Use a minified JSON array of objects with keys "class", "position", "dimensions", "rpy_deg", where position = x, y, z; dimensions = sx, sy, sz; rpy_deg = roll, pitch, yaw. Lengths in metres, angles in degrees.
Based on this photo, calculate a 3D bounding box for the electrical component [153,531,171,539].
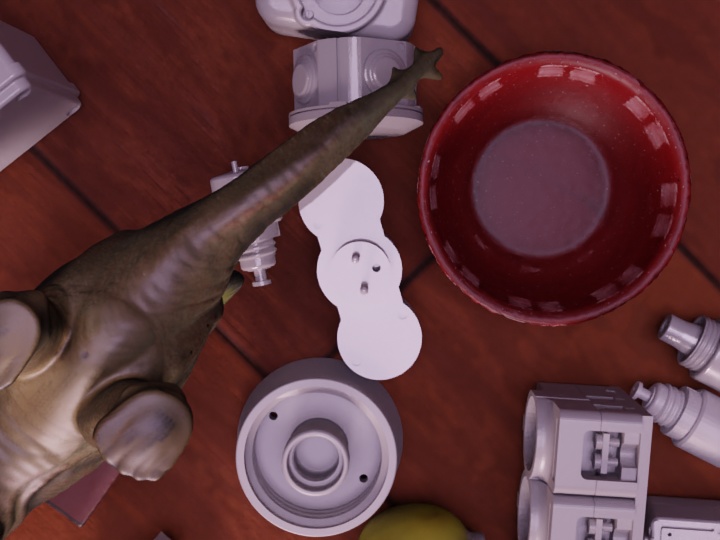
[{"class":"electrical component","position":[-0.132,0.215,0.682],"dimensions":[0.057,0.058,0.078],"rpy_deg":[41,94,0]}]

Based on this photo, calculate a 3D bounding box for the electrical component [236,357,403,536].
[{"class":"electrical component","position":[-0.026,0.113,0.670],"dimensions":[0.108,0.060,0.108],"rpy_deg":[0,95,1]}]

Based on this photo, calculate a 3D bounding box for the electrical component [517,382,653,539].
[{"class":"electrical component","position":[0.131,0.151,0.657],"dimensions":[0.062,0.089,0.150],"rpy_deg":[4,95,0]}]

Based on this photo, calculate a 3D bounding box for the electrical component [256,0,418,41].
[{"class":"electrical component","position":[-0.012,-0.167,0.646],"dimensions":[0.095,0.059,0.053],"rpy_deg":[8,95,0]}]

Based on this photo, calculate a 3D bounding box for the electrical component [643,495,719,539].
[{"class":"electrical component","position":[0.213,0.179,0.676],"dimensions":[0.096,0.061,0.061],"rpy_deg":[2,95,8]}]

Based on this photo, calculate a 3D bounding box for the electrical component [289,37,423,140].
[{"class":"electrical component","position":[-0.003,-0.107,0.642],"dimensions":[0.080,0.080,0.051],"rpy_deg":[-1,90,1]}]

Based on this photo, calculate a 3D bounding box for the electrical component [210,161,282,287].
[{"class":"electrical component","position":[-0.068,-0.029,0.669],"dimensions":[0.040,0.040,0.078],"rpy_deg":[-10,95,2]}]

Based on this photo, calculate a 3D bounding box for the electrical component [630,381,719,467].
[{"class":"electrical component","position":[0.207,0.092,0.676],"dimensions":[0.078,0.040,0.040],"rpy_deg":[27,95,-2]}]

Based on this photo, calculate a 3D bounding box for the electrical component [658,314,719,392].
[{"class":"electrical component","position":[0.218,0.049,0.671],"dimensions":[0.062,0.043,0.043],"rpy_deg":[27,95,0]}]

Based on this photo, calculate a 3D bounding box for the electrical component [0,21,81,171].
[{"class":"electrical component","position":[-0.234,-0.093,0.631],"dimensions":[0.109,0.108,0.056],"rpy_deg":[-37,91,4]}]

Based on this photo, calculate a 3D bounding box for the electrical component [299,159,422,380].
[{"class":"electrical component","position":[0.000,0.000,0.653],"dimensions":[0.052,0.073,0.138],"rpy_deg":[-16,95,2]}]
